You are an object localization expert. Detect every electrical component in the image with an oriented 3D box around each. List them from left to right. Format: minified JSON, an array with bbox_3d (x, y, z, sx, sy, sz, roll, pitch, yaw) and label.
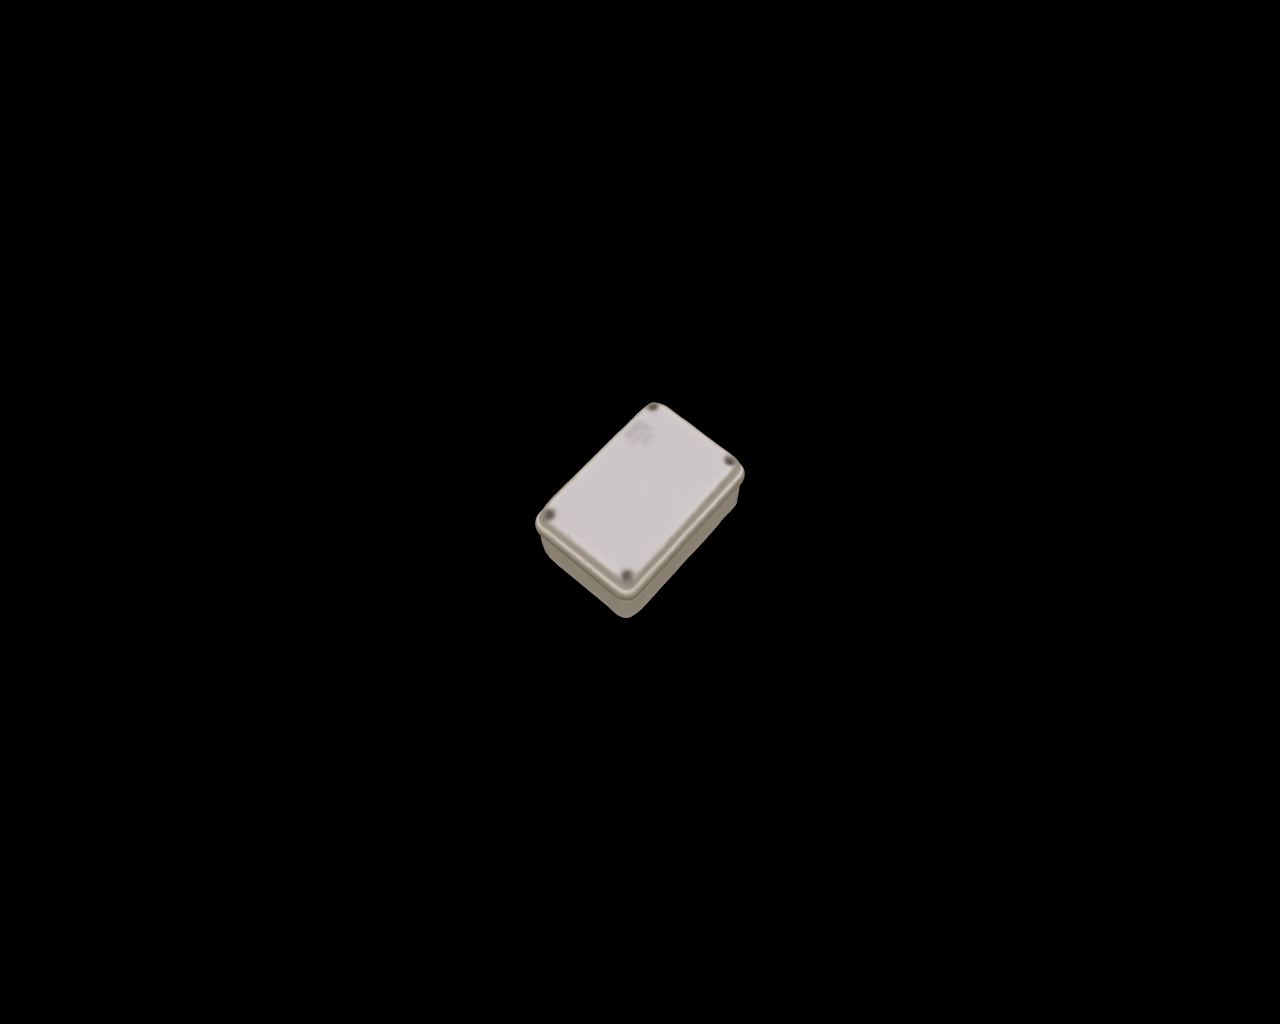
[{"bbox_3d":[0.001,-0.003,0.650,0.078,0.113,0.057,38,-19,16],"label":"electrical component"}]
